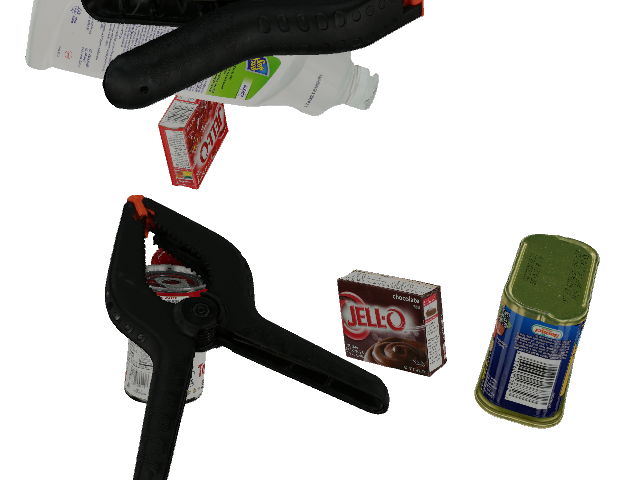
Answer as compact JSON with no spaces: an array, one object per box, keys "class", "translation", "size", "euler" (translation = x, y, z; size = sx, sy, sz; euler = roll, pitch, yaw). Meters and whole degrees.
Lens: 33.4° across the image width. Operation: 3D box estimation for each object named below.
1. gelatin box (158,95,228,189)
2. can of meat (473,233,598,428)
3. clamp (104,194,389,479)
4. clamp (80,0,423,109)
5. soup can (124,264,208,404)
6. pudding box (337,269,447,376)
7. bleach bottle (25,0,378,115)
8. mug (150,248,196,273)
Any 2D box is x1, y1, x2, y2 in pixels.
[{"class":"gelatin box","translation":[-0.116,-0.104,0.991],"size":[0.030,0.073,0.089],"euler":[9,46,14]},{"class":"can of meat","translation":[0.140,0.054,0.684],"size":[0.057,0.084,0.102],"euler":[15,33,12]},{"class":"clamp","translation":[-0.064,0.054,0.663],"size":[0.164,0.210,0.036],"euler":[-14,-33,-20]},{"class":"clamp","translation":[-0.030,-0.103,0.503],"size":[0.171,0.039,0.120],"euler":[-8,42,-3]},{"class":"soup can","translation":[-0.128,0.078,0.885],"size":[0.068,0.102,0.068],"euler":[5,14,-1]},{"class":"pudding box","translation":[0.073,0.083,1.102],"size":[0.114,0.090,0.039],"euler":[8,25,38]},{"class":"bleach bottle","translation":[-0.082,-0.140,0.784],"size":[0.250,0.068,0.103],"euler":[15,-34,-12]},{"class":"mug","translation":[-0.150,0.049,1.213],"size":[0.117,0.081,0.093],"euler":[26,41,36]}]
